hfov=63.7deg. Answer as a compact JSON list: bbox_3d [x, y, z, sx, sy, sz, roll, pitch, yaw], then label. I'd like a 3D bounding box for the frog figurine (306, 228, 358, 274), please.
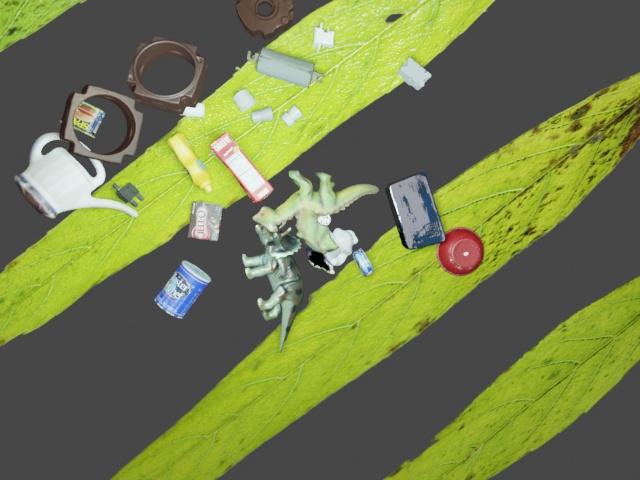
[{"bbox_3d":[0.035,0.015,1.599,0.121,0.136,0.162,-25,18,50],"label":"frog figurine"}]

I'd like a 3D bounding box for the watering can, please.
[{"bbox_3d":[-0.719,-0.147,1.500,0.227,0.346,0.103,-43,10,-21],"label":"watering can"}]

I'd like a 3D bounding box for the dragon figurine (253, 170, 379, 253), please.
[{"bbox_3d":[0.005,-0.077,1.529,0.410,0.246,0.120,4,-17,-20],"label":"dragon figurine"}]
